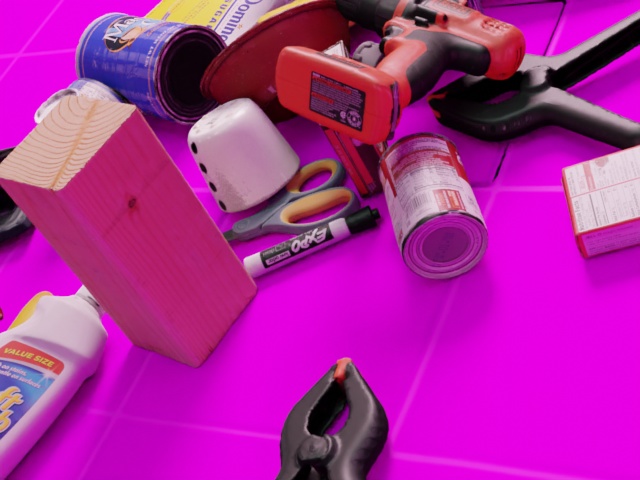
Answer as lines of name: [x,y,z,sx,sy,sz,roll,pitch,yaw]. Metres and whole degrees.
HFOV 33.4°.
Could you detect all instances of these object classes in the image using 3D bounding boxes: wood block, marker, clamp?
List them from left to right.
wood block: [-0.145,-0.004,0.837,0.090,0.206,0.090,13,56,40]
clamp: [-0.006,0.155,0.716,0.120,0.039,0.171,-10,37,17]
marker: [-0.006,0.001,0.892,0.121,0.020,0.020,-23,40,9]
clamp: [0.192,-0.131,0.891,0.210,0.036,0.164,1,49,36]

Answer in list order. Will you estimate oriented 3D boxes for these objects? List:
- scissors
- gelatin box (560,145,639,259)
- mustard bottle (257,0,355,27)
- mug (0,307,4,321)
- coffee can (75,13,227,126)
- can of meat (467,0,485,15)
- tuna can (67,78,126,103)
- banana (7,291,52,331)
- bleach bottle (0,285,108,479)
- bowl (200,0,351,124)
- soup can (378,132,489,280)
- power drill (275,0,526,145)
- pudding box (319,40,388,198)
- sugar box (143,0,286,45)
scissors: [-0.057,-0.024,0.953,0.202,0.016,0.096,-11,42,22]
gelatin box: [0.224,-0.031,0.773,0.089,0.030,0.073,-17,43,17]
mustard bottle: [0.031,-0.246,1.090,0.191,0.058,0.096,-30,13,-1]
mug: [-0.340,0.082,0.950,0.117,0.093,0.081,-21,-5,-13]
coffee can: [-0.176,-0.181,1.122,0.141,0.102,0.102,18,59,42]
can of meat: [0.103,-0.209,0.991,0.102,0.084,0.057,13,56,40]
tuna can: [-0.234,-0.127,1.116,0.086,0.086,0.033,8,51,37]
banana: [-0.295,0.123,0.930,0.070,0.037,0.197,24,64,42]
bleach bottle: [-0.266,0.128,0.870,0.102,0.068,0.250,34,65,9]
bowl: [-0.029,-0.156,1.001,0.162,0.162,0.055,-29,79,2]
soup can: [0.086,-0.027,0.825,0.068,0.068,0.102,-22,41,10]
power drill: [0.049,-0.156,0.870,0.185,0.057,0.187,25,43,29]
pudding box: [0.028,-0.105,0.925,0.039,0.090,0.113,-23,40,10]
sugar box: [-0.121,-0.239,1.193,0.177,0.048,0.093,17,59,43]
